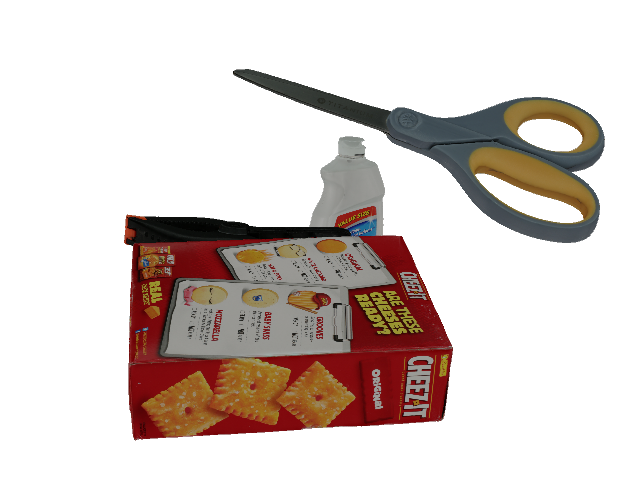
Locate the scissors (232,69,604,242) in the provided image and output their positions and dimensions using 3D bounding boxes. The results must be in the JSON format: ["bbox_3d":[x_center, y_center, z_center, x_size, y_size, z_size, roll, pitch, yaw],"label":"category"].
[{"bbox_3d":[0.062,-0.067,0.560,0.202,0.096,0.016,32,-33,17],"label":"scissors"}]

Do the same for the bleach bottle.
[{"bbox_3d":[0.022,0.005,1.242,0.102,0.251,0.068,-2,17,-17],"label":"bleach bottle"}]

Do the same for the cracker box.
[{"bbox_3d":[-0.030,0.065,0.773,0.213,0.072,0.164,-1,29,-8],"label":"cracker box"}]

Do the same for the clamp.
[{"bbox_3d":[-0.074,0.006,0.954,0.210,0.036,0.164,6,12,-2],"label":"clamp"}]
